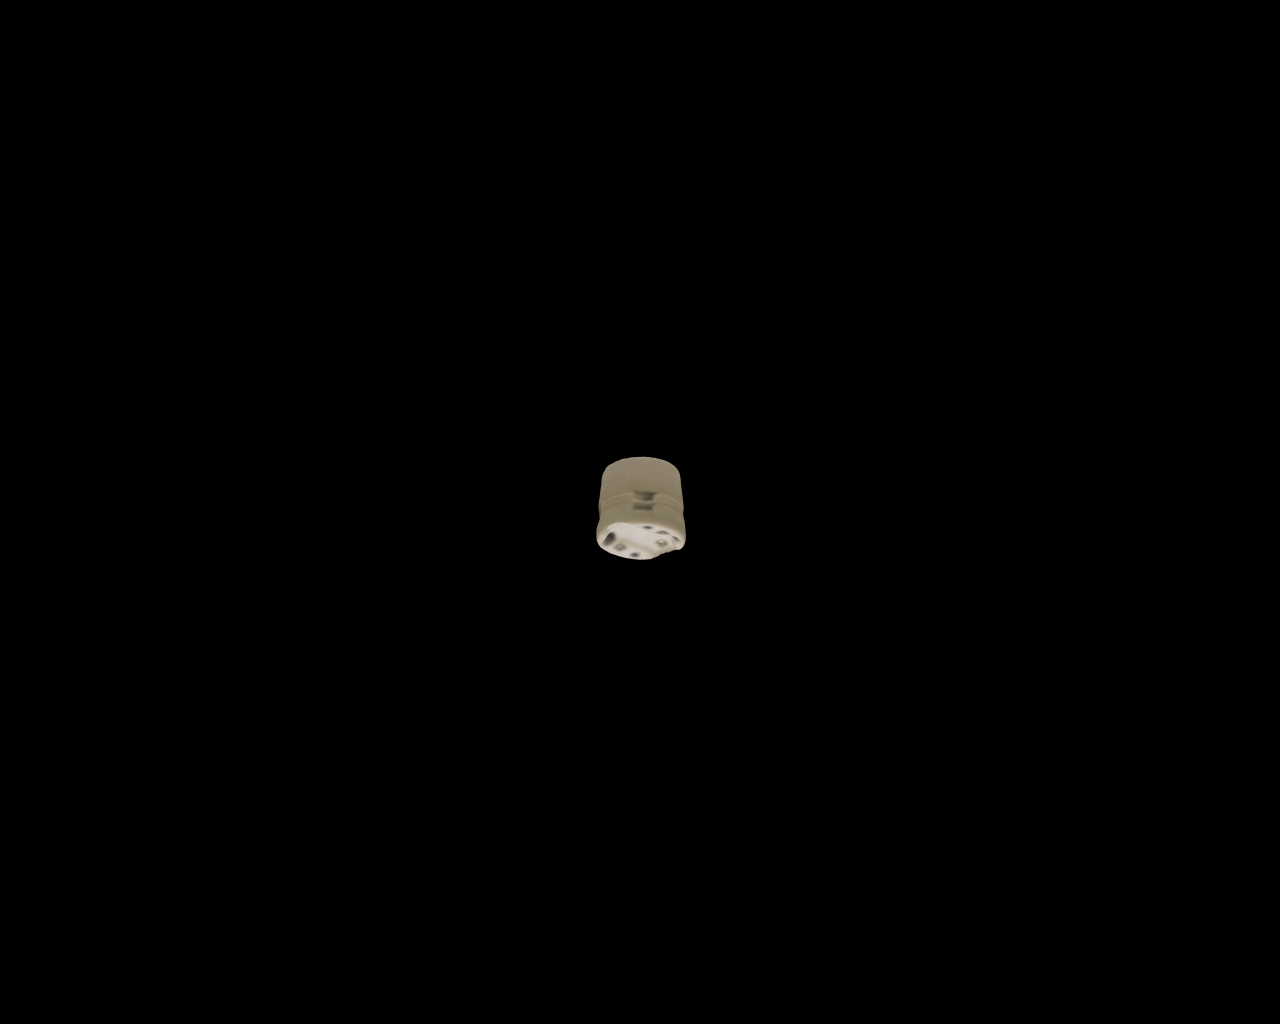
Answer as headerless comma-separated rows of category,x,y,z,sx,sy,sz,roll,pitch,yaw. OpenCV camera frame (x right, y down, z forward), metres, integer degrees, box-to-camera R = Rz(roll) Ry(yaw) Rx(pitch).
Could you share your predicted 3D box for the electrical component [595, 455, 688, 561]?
electrical component,0.001,-0.003,0.650,0.055,0.047,0.055,0,-27,0
